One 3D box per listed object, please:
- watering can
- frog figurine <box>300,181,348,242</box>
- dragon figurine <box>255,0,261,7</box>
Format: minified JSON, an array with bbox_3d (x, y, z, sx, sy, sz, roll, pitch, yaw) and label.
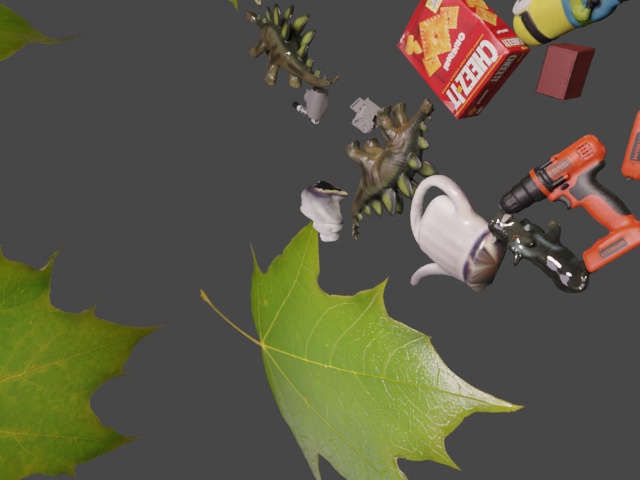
[{"bbox_3d":[0.273,0.025,1.078,0.228,0.105,0.339,43,150,39],"label":"watering can"},{"bbox_3d":[0.004,-0.072,1.427,0.138,0.124,0.157,21,111,29],"label":"frog figurine"},{"bbox_3d":[-0.135,-0.730,1.360,0.238,0.122,0.416,125,132,-60],"label":"dragon figurine"}]
